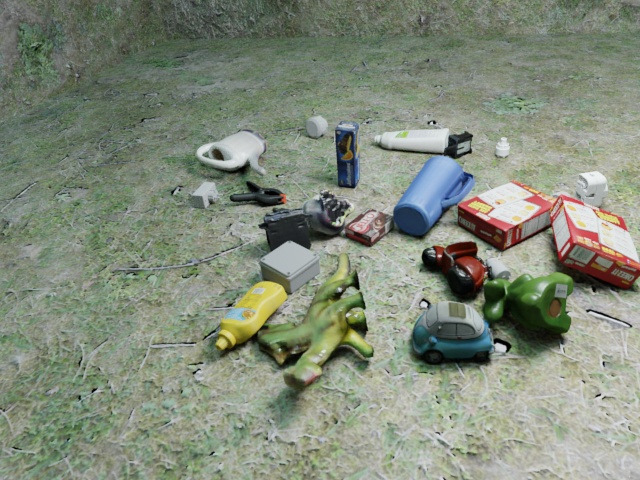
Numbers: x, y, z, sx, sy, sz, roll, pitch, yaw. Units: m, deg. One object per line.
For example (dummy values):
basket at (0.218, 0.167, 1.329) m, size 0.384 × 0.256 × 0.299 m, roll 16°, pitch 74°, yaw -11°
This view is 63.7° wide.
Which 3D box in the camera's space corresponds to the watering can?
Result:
watering can at (-0.265, -0.294, 1.772) m, size 0.349 × 0.102 × 0.228 m, roll 18°, pitch 40°, yaw 31°

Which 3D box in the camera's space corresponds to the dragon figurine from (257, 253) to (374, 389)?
dragon figurine at (-0.020, 0.162, 1.085) m, size 0.243 × 0.120 × 0.418 m, roll -15°, pitch 26°, yaw 1°

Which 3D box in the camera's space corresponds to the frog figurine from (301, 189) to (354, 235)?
frog figurine at (0.004, -0.072, 1.426) m, size 0.137 × 0.123 × 0.158 m, roll 3°, pitch -8°, yaw -29°
